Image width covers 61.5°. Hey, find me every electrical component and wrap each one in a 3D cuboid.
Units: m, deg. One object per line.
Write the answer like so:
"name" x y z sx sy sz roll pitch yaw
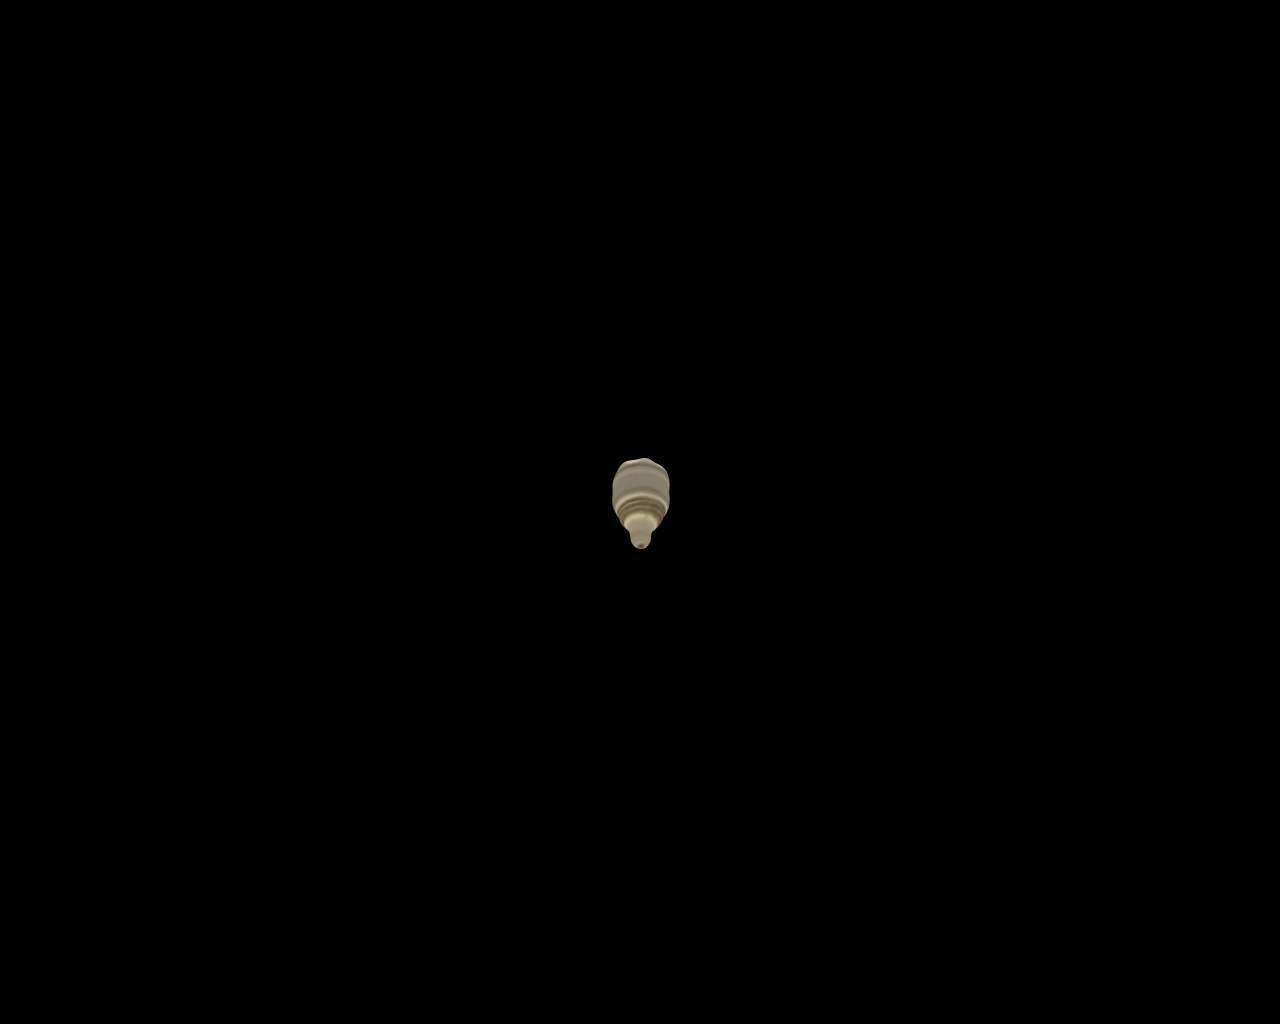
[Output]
"electrical component" 0.001 -0.003 0.650 0.035 0.061 0.035 0 -41 0
